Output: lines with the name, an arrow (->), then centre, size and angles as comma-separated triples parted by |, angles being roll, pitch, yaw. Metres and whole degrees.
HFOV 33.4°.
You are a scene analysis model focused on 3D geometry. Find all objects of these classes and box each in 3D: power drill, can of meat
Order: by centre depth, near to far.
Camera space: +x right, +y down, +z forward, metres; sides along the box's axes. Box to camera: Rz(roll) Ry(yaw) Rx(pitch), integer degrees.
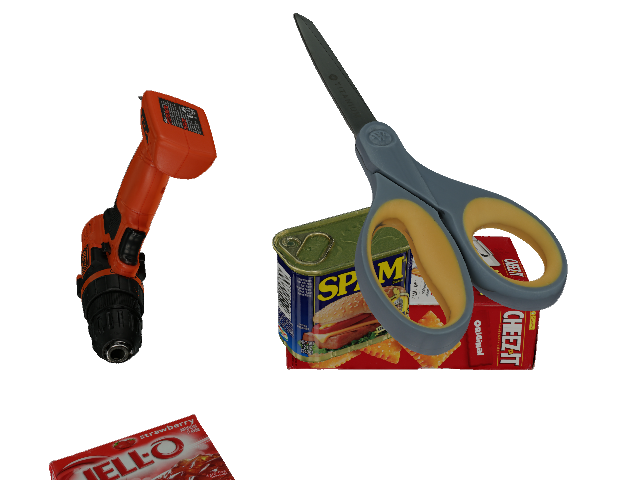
can of meat -> 0.018, 0.032, 0.769 | 0.102, 0.084, 0.057 | -15, 37, -23
power drill -> -0.149, -0.015, 0.878 | 0.057, 0.188, 0.184 | 17, 27, -26

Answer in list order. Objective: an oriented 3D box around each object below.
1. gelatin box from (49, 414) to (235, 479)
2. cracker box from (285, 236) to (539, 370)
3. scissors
gelatin box -> -0.097, 0.137, 0.586 | 0.089, 0.030, 0.073 | -15, 28, -20
cracker box -> 0.077, 0.055, 0.972 | 0.213, 0.072, 0.164 | 1, 21, 1
scissors -> 0.045, -0.036, 0.469 | 0.096, 0.202, 0.016 | 0, -41, -11
